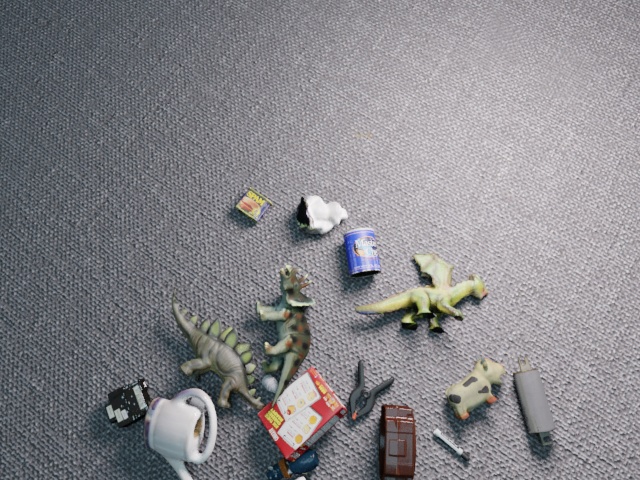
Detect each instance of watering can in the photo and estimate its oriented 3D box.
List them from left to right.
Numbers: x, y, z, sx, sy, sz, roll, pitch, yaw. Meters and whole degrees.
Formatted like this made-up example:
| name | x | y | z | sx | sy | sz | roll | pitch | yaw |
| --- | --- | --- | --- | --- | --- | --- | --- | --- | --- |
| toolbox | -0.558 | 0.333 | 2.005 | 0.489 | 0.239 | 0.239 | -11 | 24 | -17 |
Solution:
| name | x | y | z | sx | sy | sz | roll | pitch | yaw |
| --- | --- | --- | --- | --- | --- | --- | --- | --- | --- |
| watering can | -0.417 | 0.602 | 1.514 | 0.225 | 0.104 | 0.348 | 9 | 90 | 16 |

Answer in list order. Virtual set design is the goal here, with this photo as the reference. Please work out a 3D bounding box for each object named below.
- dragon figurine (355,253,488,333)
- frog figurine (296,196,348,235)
| name | x | y | z | sx | sy | sz | roll | pitch | yaw |
| --- | --- | --- | --- | --- | --- | --- | --- | --- | --- |
| dragon figurine | 0.328 | 0.153 | 1.628 | 0.410 | 0.119 | 0.248 | 9 | 57 | 5 |
| frog figurine | 0.005 | -0.087 | 1.726 | 0.160 | 0.120 | 0.140 | -8 | 59 | -36 |
